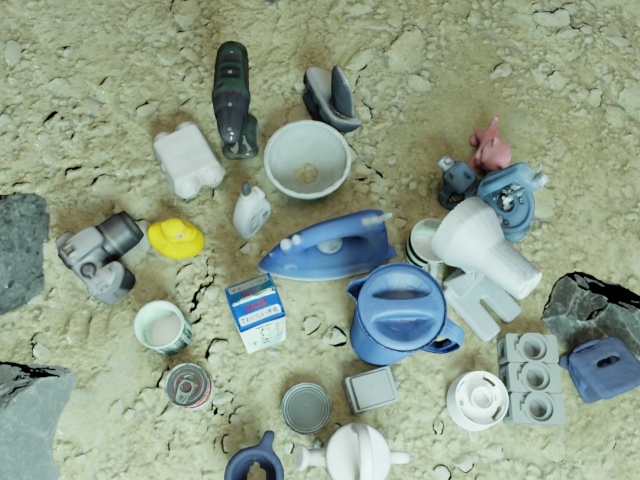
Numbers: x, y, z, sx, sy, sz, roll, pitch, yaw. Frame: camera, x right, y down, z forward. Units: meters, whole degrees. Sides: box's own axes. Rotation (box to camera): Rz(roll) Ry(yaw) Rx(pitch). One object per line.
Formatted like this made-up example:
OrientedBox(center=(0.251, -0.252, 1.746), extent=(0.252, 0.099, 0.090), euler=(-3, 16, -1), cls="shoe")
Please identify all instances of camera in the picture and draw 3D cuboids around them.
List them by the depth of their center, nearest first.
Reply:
OrientedBox(center=(-0.378, 0.018, 1.020), extent=(0.137, 0.101, 0.143), euler=(-40, 76, -15), cls="camera")

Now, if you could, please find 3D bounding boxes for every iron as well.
OrientedBox(center=(0.009, 0.004, 1.024), extent=(0.258, 0.141, 0.118), euler=(-14, 71, -8), cls="iron")

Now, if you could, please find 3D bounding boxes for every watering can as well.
OrientedBox(center=(0.050, 0.335, 0.877), extent=(0.173, 0.194, 0.101), euler=(-20, 72, -10), cls="watering can")

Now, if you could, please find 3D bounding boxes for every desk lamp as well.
OrientedBox(center=(0.282, 0.049, 0.984), extent=(0.118, 0.213, 0.203), euler=(-38, 76, -15), cls="desk lamp")

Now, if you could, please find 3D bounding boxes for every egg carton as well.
OrientedBox(center=(-0.255, -0.155, 1.106), extent=(0.107, 0.069, 0.150), euler=(-29, 74, -13), cls="egg carton")

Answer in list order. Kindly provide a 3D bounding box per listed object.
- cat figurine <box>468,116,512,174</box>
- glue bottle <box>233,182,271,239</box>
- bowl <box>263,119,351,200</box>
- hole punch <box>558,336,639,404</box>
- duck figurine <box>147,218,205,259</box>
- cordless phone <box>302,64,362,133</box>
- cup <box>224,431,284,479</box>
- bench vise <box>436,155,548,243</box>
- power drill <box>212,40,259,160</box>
OrientedBox(center=(0.337, -0.180, 1.121), extent=(0.067, 0.118, 0.128), euler=(8, 70, 0), cls="cat figurine")
OrientedBox(center=(-0.125, -0.063, 1.024), extent=(0.037, 0.173, 0.078), euler=(40, 73, 11), cls="glue bottle")
OrientedBox(center=(-0.025, -0.145, 1.112), extent=(0.167, 0.075, 0.167), euler=(1, 70, -3), cls="bowl")
OrientedBox(center=(0.493, 0.222, 0.997), extent=(0.109, 0.091, 0.101), euler=(-20, 72, -10), cls="hole punch")
OrientedBox(center=(-0.267, -0.013, 1.045), extent=(0.104, 0.086, 0.077), euler=(11, 70, 1), cls="duck figurine")
OrientedBox(center=(0.026, -0.301, 1.113), extent=(0.094, 0.185, 0.147), euler=(-27, 73, -12), cls="cordless phone")
OrientedBox(center=(-0.098, 0.363, 0.912), extent=(0.091, 0.095, 0.118), euler=(17, 70, 4), cls="cup")
OrientedBox(center=(0.305, -0.088, 1.032), extent=(0.207, 0.220, 0.121), euler=(19, 70, 4), cls="bench vise")
OrientedBox(center=(-0.157, -0.239, 1.068), extent=(0.075, 0.208, 0.229), euler=(-3, 70, -4), cls="power drill")
